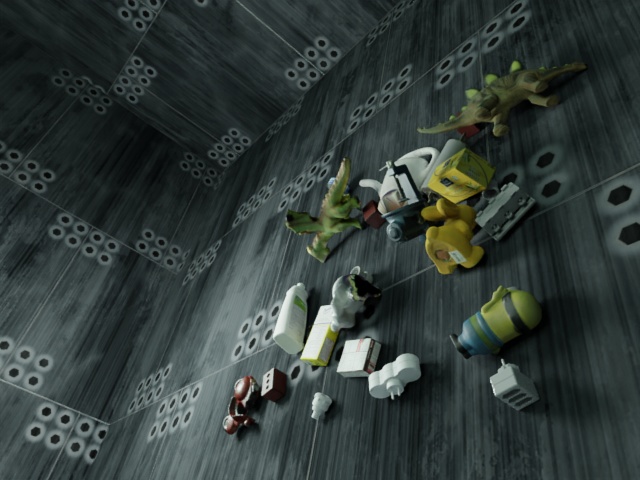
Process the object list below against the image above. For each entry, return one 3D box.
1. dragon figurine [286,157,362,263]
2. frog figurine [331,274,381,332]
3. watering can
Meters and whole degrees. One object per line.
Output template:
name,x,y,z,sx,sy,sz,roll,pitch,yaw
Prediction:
dragon figurine,0.005,-0.085,1.699,0.243,0.400,0.125,-17,42,-8
frog figurine,0.074,0.175,1.447,0.156,0.123,0.139,-50,-10,32
watering can,0.232,-0.166,1.603,0.343,0.103,0.229,-24,38,46
